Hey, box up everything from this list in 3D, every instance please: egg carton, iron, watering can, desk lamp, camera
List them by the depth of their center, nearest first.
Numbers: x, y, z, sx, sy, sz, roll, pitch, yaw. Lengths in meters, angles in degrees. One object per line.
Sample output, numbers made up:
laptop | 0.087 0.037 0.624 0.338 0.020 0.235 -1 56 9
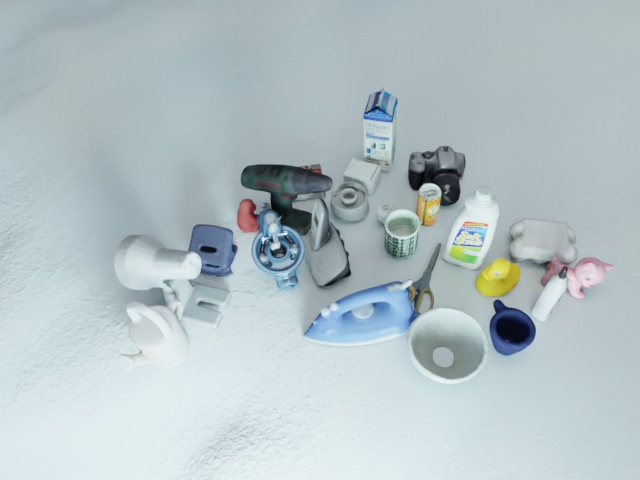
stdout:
watering can | -0.346 0.195 1.195 0.101 0.194 0.173 3 56 7
iron | 0.084 0.150 1.222 0.258 0.141 0.118 -15 56 -5
desk lamp | -0.319 0.083 1.256 0.203 0.214 0.118 11 58 12
egg carton | 0.516 0.006 1.327 0.150 0.069 0.107 6 57 9
camera | 0.298 -0.161 1.440 0.143 0.101 0.137 -1 56 4

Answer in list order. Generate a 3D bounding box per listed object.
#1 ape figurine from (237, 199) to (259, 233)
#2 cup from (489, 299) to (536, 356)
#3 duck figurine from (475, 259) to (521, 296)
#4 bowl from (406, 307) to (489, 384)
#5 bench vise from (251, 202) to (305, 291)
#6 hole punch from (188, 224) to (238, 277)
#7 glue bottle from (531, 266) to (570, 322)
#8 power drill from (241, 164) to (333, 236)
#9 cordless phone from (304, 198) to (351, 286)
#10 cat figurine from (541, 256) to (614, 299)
ape figurine | -0.175 -0.067 1.420 0.076 0.092 0.077 -31 59 -15
cup | 0.388 0.191 1.197 0.092 0.095 0.117 -18 56 -7
duck figurine | 0.403 0.073 1.281 0.104 0.086 0.077 -21 57 -9
bowl | 0.262 0.228 1.194 0.167 0.075 0.167 -2 56 3
bench vise | -0.117 -0.011 1.300 0.122 0.220 0.207 -32 59 -16
hole punch | -0.257 0.025 1.365 0.108 0.091 0.101 8 57 10
glue bottle | 0.492 0.103 1.200 0.037 0.173 0.078 37 66 26
power drill | -0.071 -0.102 1.365 0.229 0.209 0.076 14 58 14
cordless phone | 0.012 0.005 1.300 0.094 0.185 0.147 -20 57 -9
cat figurine | 0.564 0.068 1.252 0.127 0.118 0.067 19 60 17
